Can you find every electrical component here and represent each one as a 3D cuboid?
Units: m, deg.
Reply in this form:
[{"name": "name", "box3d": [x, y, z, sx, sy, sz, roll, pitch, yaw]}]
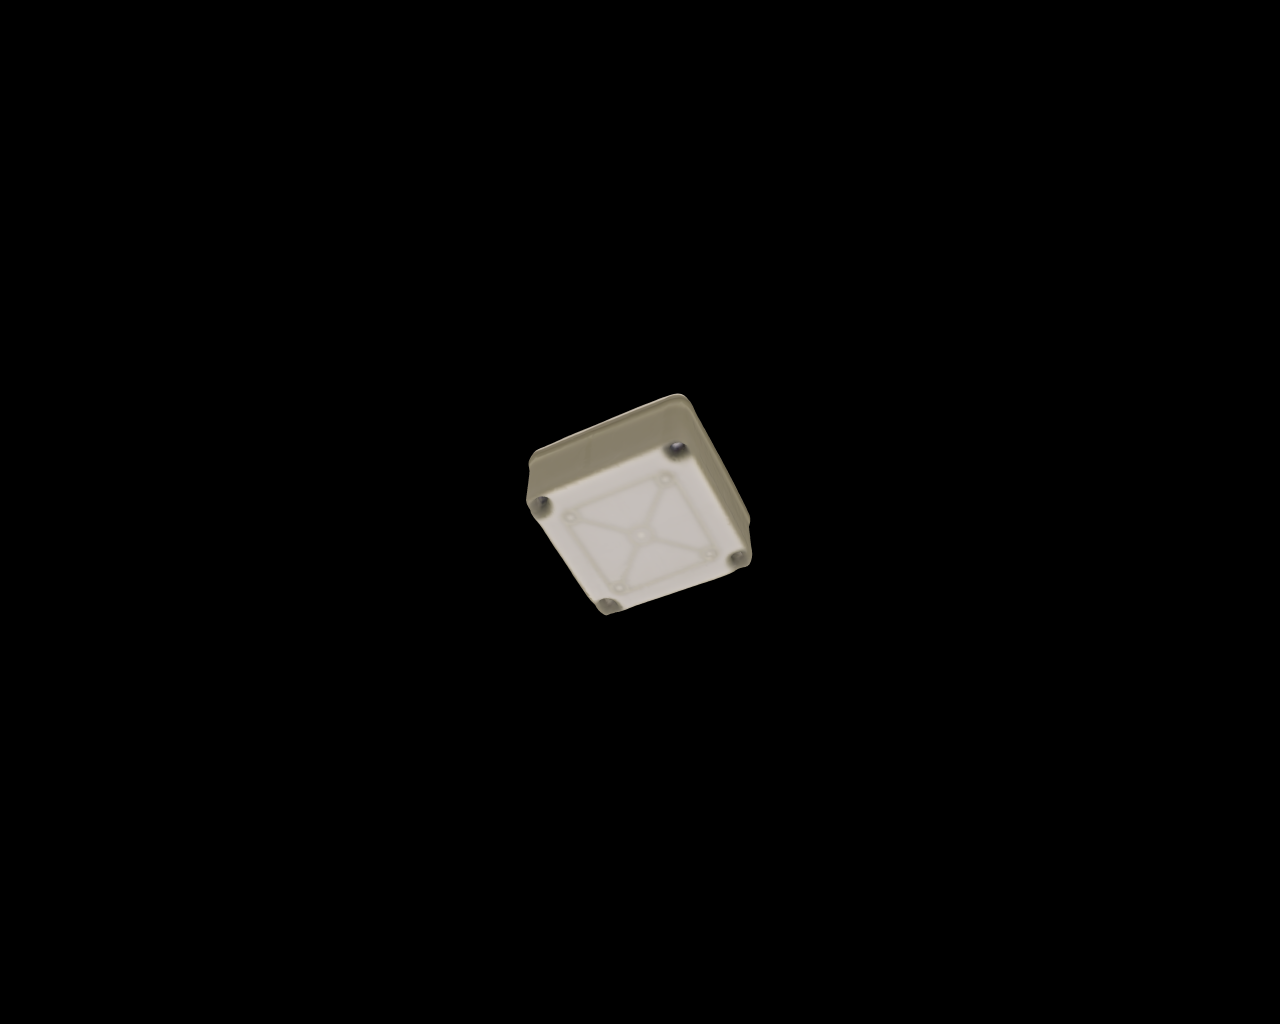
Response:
[{"name": "electrical component", "box3d": [0.001, -0.003, 0.650, 0.108, 0.108, 0.056, -21, 34, 15]}]
